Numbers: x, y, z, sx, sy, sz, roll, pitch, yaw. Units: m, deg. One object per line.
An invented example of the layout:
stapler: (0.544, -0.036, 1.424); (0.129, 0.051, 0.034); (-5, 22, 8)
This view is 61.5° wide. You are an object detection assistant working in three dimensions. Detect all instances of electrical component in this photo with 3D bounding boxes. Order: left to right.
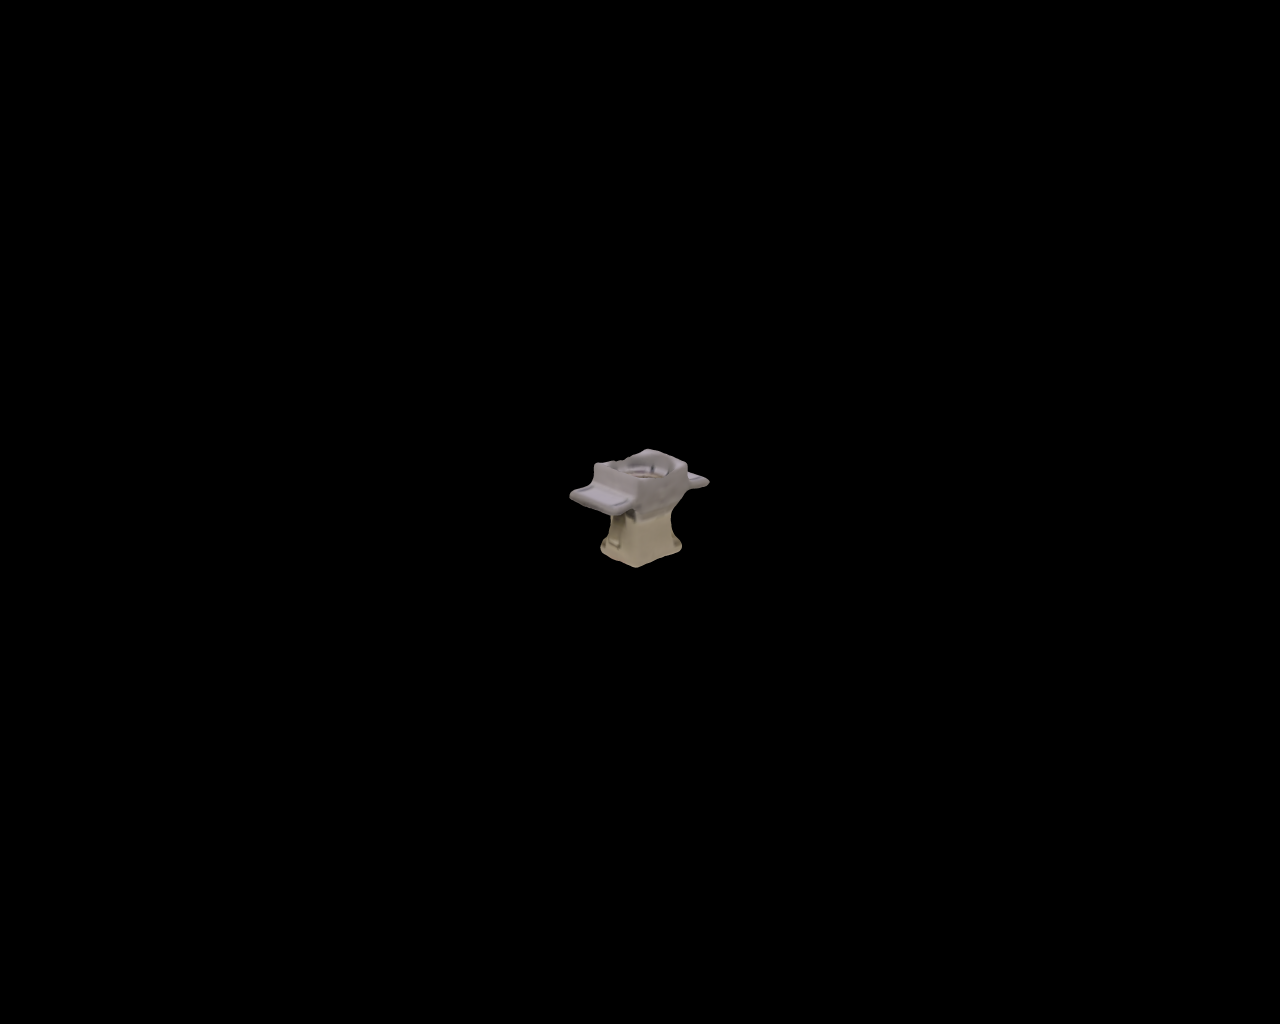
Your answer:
electrical component: (0.001, -0.003, 0.650); (0.081, 0.063, 0.042); (-17, 27, -38)
